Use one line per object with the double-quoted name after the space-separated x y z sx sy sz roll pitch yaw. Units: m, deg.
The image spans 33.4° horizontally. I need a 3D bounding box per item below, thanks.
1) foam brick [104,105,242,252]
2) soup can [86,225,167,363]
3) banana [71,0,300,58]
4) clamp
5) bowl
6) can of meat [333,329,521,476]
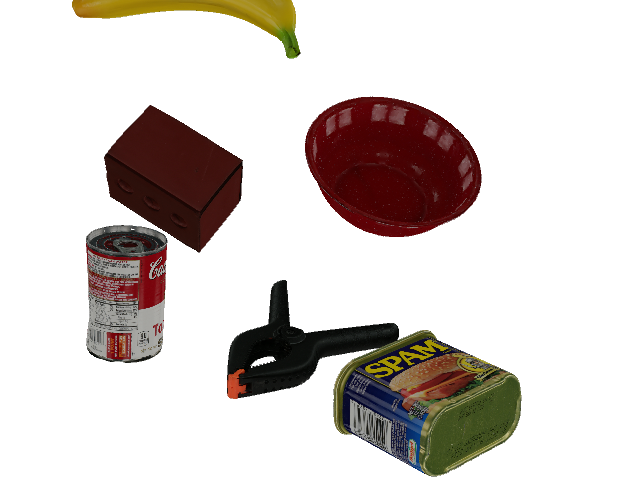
-0.097 -0.041 0.707 0.078 0.051 0.053 31 -27 11 "foam brick"
-0.168 0.046 0.917 0.068 0.102 0.068 5 20 -2 "soup can"
-0.100 -0.193 0.854 0.198 0.069 0.037 12 -41 15 "banana"
-0.022 0.112 1.134 0.165 0.036 0.209 15 29 22 "clamp"
0.060 -0.056 0.966 0.162 0.162 0.055 0 -40 -14 "bowl"
0.074 0.109 0.723 0.101 0.057 0.084 -18 27 -38 "can of meat"
